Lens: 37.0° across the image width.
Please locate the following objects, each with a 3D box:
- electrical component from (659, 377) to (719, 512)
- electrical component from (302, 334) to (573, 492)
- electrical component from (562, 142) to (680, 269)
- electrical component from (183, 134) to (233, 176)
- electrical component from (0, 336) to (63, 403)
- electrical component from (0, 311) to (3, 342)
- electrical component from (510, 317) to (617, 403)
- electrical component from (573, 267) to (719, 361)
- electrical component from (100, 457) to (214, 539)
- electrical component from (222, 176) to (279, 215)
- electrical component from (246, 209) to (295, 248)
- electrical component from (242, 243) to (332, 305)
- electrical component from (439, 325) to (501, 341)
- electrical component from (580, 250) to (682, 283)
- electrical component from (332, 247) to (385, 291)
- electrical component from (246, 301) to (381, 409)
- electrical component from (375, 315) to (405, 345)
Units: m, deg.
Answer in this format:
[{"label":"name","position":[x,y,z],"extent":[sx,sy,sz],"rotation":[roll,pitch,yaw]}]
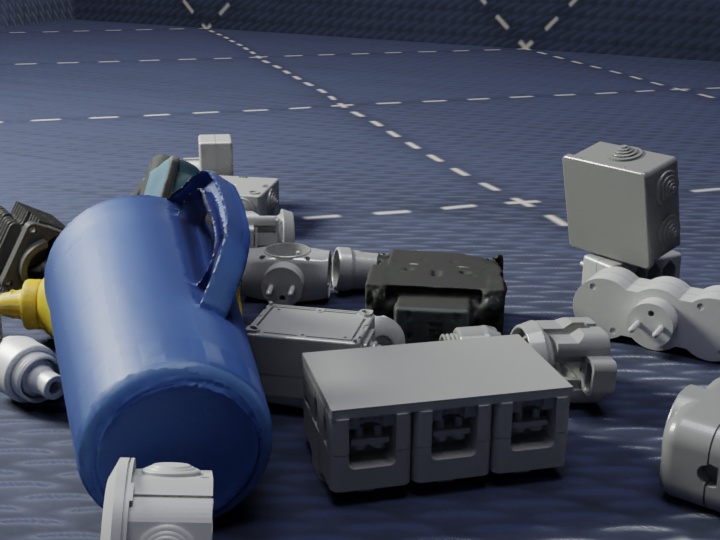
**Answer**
[{"label":"electrical component","position":[0.223,0.105,0.655],"extent":[0.059,0.053,0.095],"rotation":[14,23,35]},{"label":"electrical component","position":[0.045,0.091,0.678],"extent":[0.150,0.061,0.089],"rotation":[-4,19,-13]},{"label":"electrical component","position":[0.226,-0.058,0.923],"extent":[0.048,0.099,0.100],"rotation":[-28,31,-31]},{"label":"electrical component","position":[-0.186,-0.112,1.248],"extent":[0.076,0.083,0.047],"rotation":[-2,19,-8]},{"label":"electrical component","position":[-0.230,0.073,0.754],"extent":[0.062,0.043,0.043],"rotation":[19,26,40]},{"label":"electrical component","position":[-0.317,0.030,0.828],"extent":[0.047,0.076,0.066],"rotation":[8,20,21]},{"label":"electrical component","position":[0.140,0.064,0.770],"extent":[0.057,0.058,0.078],"rotation":[0,18,-12]},{"label":"electrical component","position":[0.236,0.039,0.855],"extent":[0.138,0.052,0.074],"rotation":[11,21,29]},{"label":"electrical component","position":[-0.099,0.132,0.524],"extent":[0.051,0.080,0.080],"rotation":[3,18,-9]},{"label":"electrical component","position":[-0.138,-0.072,1.183],"extent":[0.100,0.048,0.099],"rotation":[4,19,9]},{"label":"electrical component","position":[-0.094,-0.030,1.044],"extent":[0.057,0.058,0.078],"rotation":[0,3,-8]},{"label":"electrical component","position":[-0.066,0.008,0.951],"extent":[0.077,0.044,0.079],"rotation":[2,19,3]},{"label":"electrical component","position":[0.073,0.063,0.792],"extent":[0.062,0.043,0.043],"rotation":[-3,19,-7]},{"label":"electrical component","position":[0.232,0.003,0.973],"extent":[0.083,0.047,0.076],"rotation":[-10,21,-28]},{"label":"electrical component","position":[0.000,0.000,0.989],"extent":[0.046,0.040,0.040],"rotation":[3,17,-12]},{"label":"electrical component","position":[-0.028,0.064,0.758],"extent":[0.096,0.061,0.061],"rotation":[4,19,11]},{"label":"electrical component","position":[0.002,0.054,0.820],"extent":[0.048,0.048,0.062],"rotation":[-8,14,-25]}]
